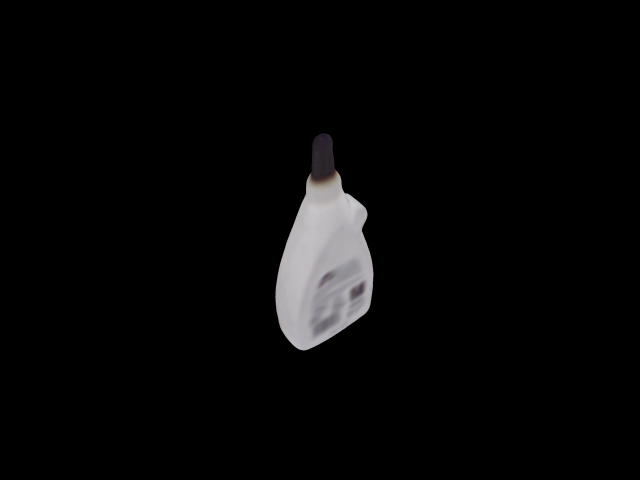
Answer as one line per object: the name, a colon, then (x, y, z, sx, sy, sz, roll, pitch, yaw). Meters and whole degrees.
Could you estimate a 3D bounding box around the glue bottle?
glue bottle: (0.004, 0.001, 0.400, 0.078, 0.173, 0.037, -27, 49, -26)
